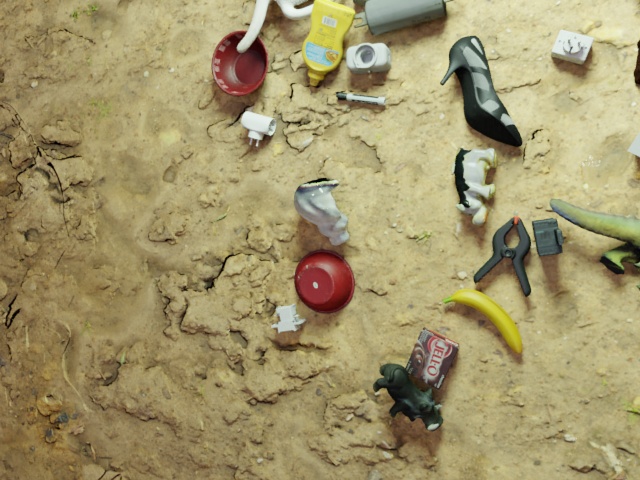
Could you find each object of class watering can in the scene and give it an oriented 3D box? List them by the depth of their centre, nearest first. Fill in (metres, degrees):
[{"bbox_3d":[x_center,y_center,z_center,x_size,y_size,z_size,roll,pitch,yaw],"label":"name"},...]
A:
[{"bbox_3d":[-0.090,-0.610,1.213,0.346,0.104,0.225,-29,85,8],"label":"watering can"}]

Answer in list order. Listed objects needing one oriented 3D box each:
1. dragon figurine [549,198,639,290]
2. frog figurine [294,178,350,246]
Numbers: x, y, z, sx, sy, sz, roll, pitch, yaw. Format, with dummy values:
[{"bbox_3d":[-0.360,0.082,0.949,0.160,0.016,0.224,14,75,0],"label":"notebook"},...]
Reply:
[{"bbox_3d":[0.682,-0.017,0.991,0.413,0.121,0.243,44,89,11],"label":"dragon figurine"},{"bbox_3d":[0.004,-0.061,1.219,0.137,0.123,0.158,6,108,53],"label":"frog figurine"}]
